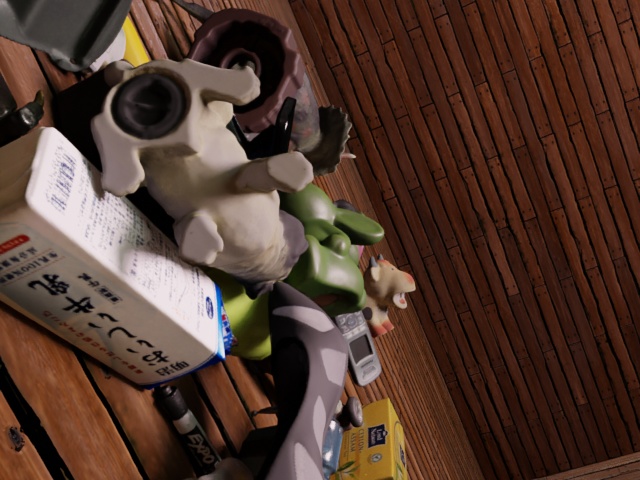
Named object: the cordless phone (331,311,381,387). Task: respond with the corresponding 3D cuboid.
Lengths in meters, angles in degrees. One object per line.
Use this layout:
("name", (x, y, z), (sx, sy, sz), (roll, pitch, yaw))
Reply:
("cordless phone", (0.003, 0.126, 0.725), (0.146, 0.089, 0.184), (-24, 94, -34))

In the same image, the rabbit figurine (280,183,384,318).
("rabbit figurine", (-0.001, -0.002, 0.637), (0.159, 0.121, 0.170), (6, 56, -29))

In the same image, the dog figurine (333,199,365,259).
("dog figurine", (0.026, 0.069, 0.837), (0.219, 0.191, 0.108), (57, -8, 6))

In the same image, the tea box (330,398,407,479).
("tea box", (0.071, 0.317, 0.784), (0.170, 0.098, 0.068), (-77, 144, -71))

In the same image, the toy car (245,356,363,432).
("toy car", (-0.015, 0.184, 0.660), (0.053, 0.089, 0.201), (-91, 158, -58))

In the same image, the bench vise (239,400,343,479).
("bench vise", (0.018, 0.277, 0.523), (0.240, 0.129, 0.224), (39, 34, -30))

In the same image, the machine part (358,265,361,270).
("machine part", (0.006, 0.018, 0.944), (0.139, 0.039, 0.084), (26, 5, 11))

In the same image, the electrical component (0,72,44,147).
("electrical component", (-0.227, -0.111, 0.348), (0.078, 0.045, 0.102), (-37, 105, -79))

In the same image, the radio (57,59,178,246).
("radio", (-0.146, -0.058, 0.535), (0.229, 0.073, 0.131), (37, 33, -67))

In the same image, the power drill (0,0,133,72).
("power drill", (-0.216, -0.204, 0.341), (0.207, 0.086, 0.232), (49, 16, 10))

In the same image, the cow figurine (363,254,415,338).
("cow figurine", (0.074, 0.106, 0.921), (0.127, 0.195, 0.085), (66, 23, 6))

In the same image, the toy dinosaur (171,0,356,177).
("toy dinosaur", (-0.074, -0.240, 0.881), (0.131, 0.192, 0.404), (-99, 164, -52))

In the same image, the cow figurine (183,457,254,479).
("cow figurine", (-0.071, 0.246, 0.362), (0.167, 0.068, 0.098), (68, 17, 13))

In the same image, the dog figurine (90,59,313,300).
("dog figurine", (-0.088, -0.040, 0.429), (0.172, 0.121, 0.190), (59, -10, 10))

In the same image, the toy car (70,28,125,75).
("toy car", (-0.230, -0.241, 0.526), (0.073, 0.056, 0.202), (48, 23, -58))

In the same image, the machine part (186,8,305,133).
("machine part", (-0.109, -0.233, 0.755), (0.056, 0.179, 0.179), (28, 42, -78))

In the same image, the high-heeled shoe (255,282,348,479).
("high-heeled shoe", (-0.040, 0.134, 0.416), (0.145, 0.086, 0.249), (4, 44, -37))

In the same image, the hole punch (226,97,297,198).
("hole punch", (-0.077, -0.090, 0.566), (0.142, 0.092, 0.115), (-92, -171, -64))
